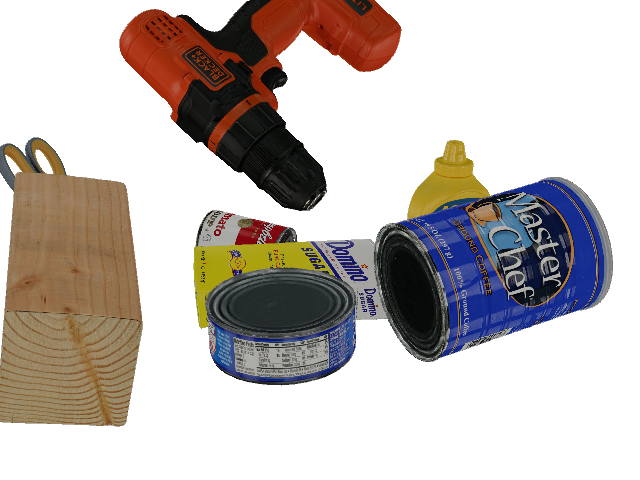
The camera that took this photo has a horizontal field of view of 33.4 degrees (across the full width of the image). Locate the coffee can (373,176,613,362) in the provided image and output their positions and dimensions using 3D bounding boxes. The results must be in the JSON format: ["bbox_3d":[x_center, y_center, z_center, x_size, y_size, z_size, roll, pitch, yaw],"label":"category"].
[{"bbox_3d":[0.124,0.019,0.777,0.140,0.103,0.103,-16,6,-21],"label":"coffee can"}]

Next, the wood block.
[{"bbox_3d":[-0.188,0.036,0.793,0.090,0.091,0.206,5,28,-17],"label":"wood block"}]

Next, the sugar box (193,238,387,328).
[{"bbox_3d":[-0.029,0.038,1.000,0.176,0.048,0.093,-5,28,-5],"label":"sugar box"}]

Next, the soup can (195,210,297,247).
[{"bbox_3d":[-0.087,0.007,1.258,0.102,0.068,0.068,14,5,20],"label":"soup can"}]

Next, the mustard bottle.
[{"bbox_3d":[0.139,-0.013,1.149,0.096,0.192,0.058,-8,22,-24],"label":"mustard bottle"}]

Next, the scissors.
[{"bbox_3d":[-0.249,-0.024,1.072,0.016,0.201,0.096,-27,26,23],"label":"scissors"}]

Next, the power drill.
[{"bbox_3d":[-0.025,-0.124,0.780,0.187,0.184,0.057,-39,-10,-37],"label":"power drill"}]

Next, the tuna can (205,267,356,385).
[{"bbox_3d":[-0.022,0.048,0.609,0.086,0.034,0.086,-1,23,0],"label":"tuna can"}]
